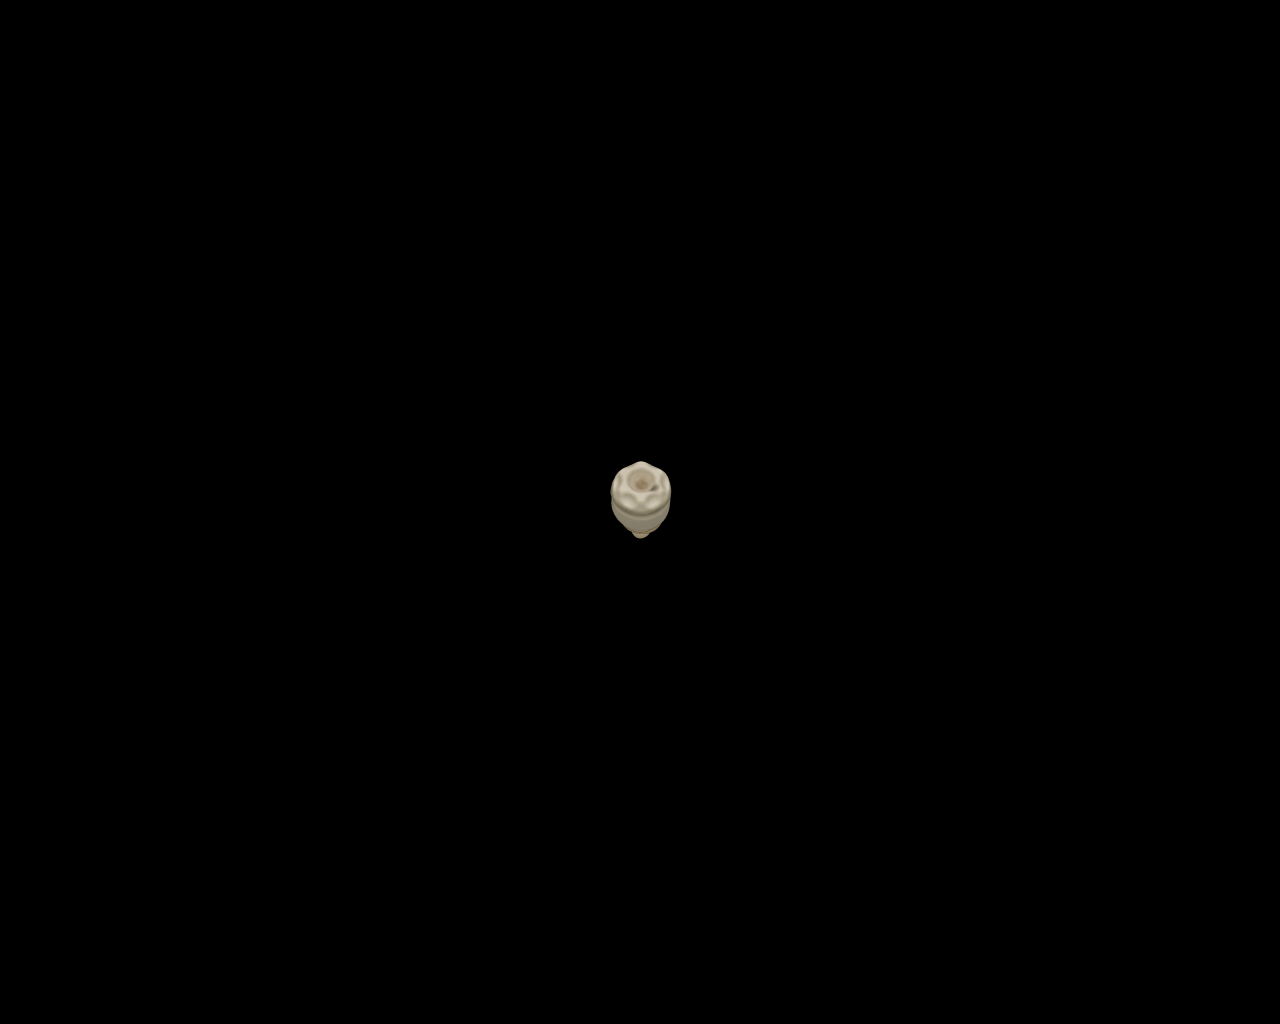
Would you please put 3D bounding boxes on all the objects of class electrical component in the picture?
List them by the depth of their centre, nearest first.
[{"bbox_3d":[0.001,-0.003,0.650,0.035,0.035,0.061,0,-33,0],"label":"electrical component"}]
